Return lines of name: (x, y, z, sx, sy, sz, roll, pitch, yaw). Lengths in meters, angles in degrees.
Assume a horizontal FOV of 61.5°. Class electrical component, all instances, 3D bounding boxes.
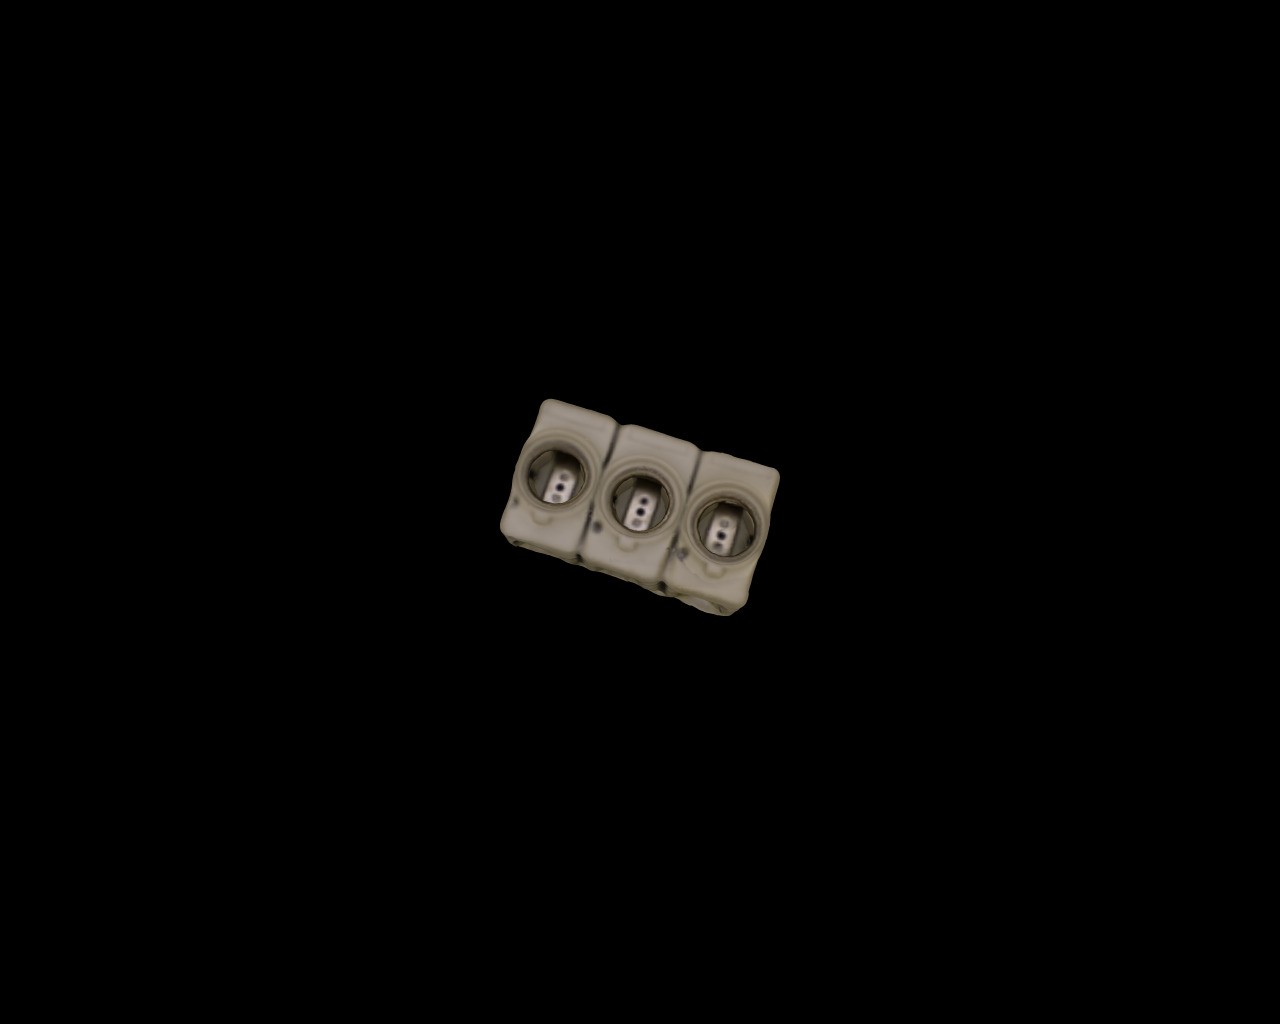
electrical component: (0.001, -0.003, 0.650, 0.150, 0.089, 0.061, 18, -11, 4)
